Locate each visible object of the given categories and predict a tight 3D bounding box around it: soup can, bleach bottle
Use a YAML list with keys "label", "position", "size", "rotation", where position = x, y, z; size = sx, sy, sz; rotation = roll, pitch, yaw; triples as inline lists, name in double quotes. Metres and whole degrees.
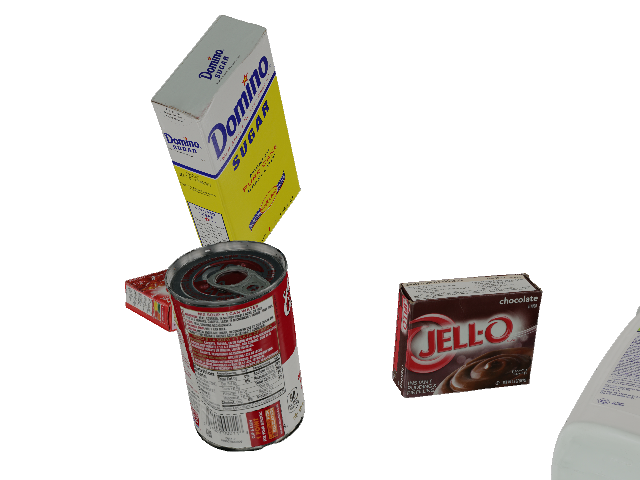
- label: "soup can"
  position: [-0.047, 0.060, 0.607]
  size: [0.068, 0.102, 0.068]
  rotation: [-5, 28, 3]
- label: "bleach bottle"
  position: [0.230, 0.089, 0.668]
  size: [0.103, 0.068, 0.250]
  rotation: [17, 29, 25]

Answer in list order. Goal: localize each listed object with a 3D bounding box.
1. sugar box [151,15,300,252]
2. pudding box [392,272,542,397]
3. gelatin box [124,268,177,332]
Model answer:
- label: "sugar box"
  position: [-0.063, -0.067, 0.784]
  size: [0.048, 0.093, 0.176]
  rotation: [22, -30, 20]
- label: "pudding box"
  position: [0.117, 0.076, 0.864]
  size: [0.113, 0.090, 0.039]
  rotation: [-6, 28, -14]
- label: "gelatin box"
  position: [-0.123, 0.050, 0.977]
  size: [0.089, 0.030, 0.073]
  rotation: [-15, 25, -39]
